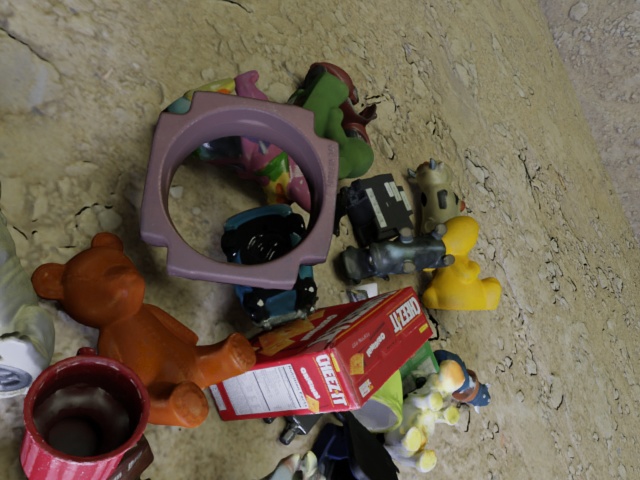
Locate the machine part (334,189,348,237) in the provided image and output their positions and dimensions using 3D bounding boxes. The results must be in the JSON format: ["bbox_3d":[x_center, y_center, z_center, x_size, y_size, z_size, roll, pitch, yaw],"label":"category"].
[{"bbox_3d":[-0.002,-0.002,0.744,0.039,0.138,0.084,27,22,-14],"label":"machine part"}]

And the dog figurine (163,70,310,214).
[{"bbox_3d":[-0.093,-0.109,0.734,0.219,0.108,0.191,60,40,-9],"label":"dog figurine"}]

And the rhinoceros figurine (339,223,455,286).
[{"bbox_3d":[0.123,0.024,0.866,0.190,0.112,0.073,-9,83,-21],"label":"rhinoceros figurine"}]

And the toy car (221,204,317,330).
[{"bbox_3d":[-0.058,0.041,0.687,0.109,0.102,0.162,-18,65,-5],"label":"toy car"}]

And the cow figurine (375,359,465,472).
[{"bbox_3d":[0.148,0.249,0.792,0.068,0.098,0.167,52,55,-16],"label":"cow figurine"}]

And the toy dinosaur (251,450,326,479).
[{"bbox_3d":[-0.113,0.379,0.461,0.192,0.131,0.405,39,55,-30],"label":"toy dinosaur"}]

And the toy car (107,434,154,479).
[{"bbox_3d":[-0.229,0.228,0.459,0.202,0.053,0.089,-24,85,-48],"label":"toy car"}]

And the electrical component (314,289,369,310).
[{"bbox_3d":[0.029,0.100,0.765,0.078,0.102,0.045,33,46,-66],"label":"electrical component"}]

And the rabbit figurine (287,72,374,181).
[{"bbox_3d":[0.021,-0.156,0.863,0.170,0.121,0.159,36,55,-25],"label":"rabbit figurine"}]

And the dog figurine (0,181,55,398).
[{"bbox_3d":[-0.291,0.026,0.473,0.172,0.121,0.191,71,7,-47],"label":"dog figurine"}]

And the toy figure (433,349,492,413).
[{"bbox_3d":[0.247,0.245,0.943,0.154,0.064,0.058,43,6,-30],"label":"toy figure"}]

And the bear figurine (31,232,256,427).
[{"bbox_3d":[-0.176,0.080,0.534,0.120,0.132,0.195,-38,105,-53],"label":"bear figurine"}]

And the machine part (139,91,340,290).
[{"bbox_3d":[-0.086,-0.051,0.597,0.201,0.087,0.201,7,78,-9],"label":"machine part"}]

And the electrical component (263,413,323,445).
[{"bbox_3d":[-0.029,0.213,0.691,0.094,0.021,0.063,-41,100,-38],"label":"electrical component"}]

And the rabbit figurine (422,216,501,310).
[{"bbox_3d":[0.240,0.039,0.987,0.162,0.122,0.173,5,94,-12],"label":"rabbit figurine"}]

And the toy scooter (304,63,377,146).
[{"bbox_3d":[0.051,-0.245,0.976,0.183,0.075,0.135,58,41,-11],"label":"toy scooter"}]

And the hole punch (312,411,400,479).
[{"bbox_3d":[0.041,0.302,0.691,0.142,0.092,0.116,46,14,-16],"label":"hole punch"}]

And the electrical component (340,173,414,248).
[{"bbox_3d":[0.107,-0.054,0.949,0.134,0.058,0.115,-14,83,-49],"label":"electrical component"}]

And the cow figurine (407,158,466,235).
[{"bbox_3d":[0.234,-0.077,1.079,0.127,0.085,0.195,34,50,-39],"label":"cow figurine"}]
